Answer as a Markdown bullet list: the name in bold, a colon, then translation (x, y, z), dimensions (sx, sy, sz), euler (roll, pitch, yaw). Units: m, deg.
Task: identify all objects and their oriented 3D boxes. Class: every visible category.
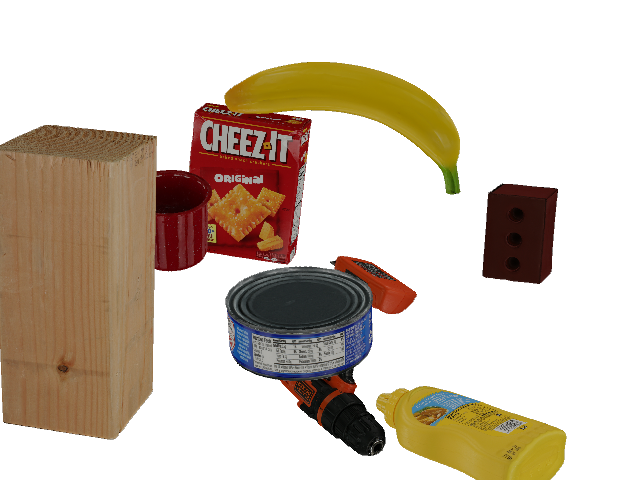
- **power drill**: translation (0.037, 0.126, 1.201), dimensions (0.057, 0.188, 0.185), euler (13, 15, -42)
- **cracker box**: translation (-0.109, -0.082, 1.573), dimensions (0.164, 0.214, 0.072), euler (10, 20, 7)
- **mug**: translation (-0.173, -0.014, 1.174), dimensions (0.093, 0.081, 0.117), euler (23, 40, 26)
- **foam brick**: translation (0.175, -0.007, 0.933), dimensions (0.053, 0.078, 0.051), euler (7, 16, 22)
- **tuna can**: translation (-0.012, 0.048, 0.623), dimensions (0.086, 0.034, 0.086), euler (-2, 23, 1)
- **banana**: translation (0.028, -0.100, 0.818), dimensions (0.197, 0.069, 0.037), euler (21, -1, -3)
- **mustard bottle**: translation (0.131, 0.183, 1.026), dimensions (0.192, 0.058, 0.096), euler (16, 23, 42)
- **wood block**: translation (-0.177, 0.028, 0.780), dimensions (0.091, 0.206, 0.090), euler (7, 18, 9)
